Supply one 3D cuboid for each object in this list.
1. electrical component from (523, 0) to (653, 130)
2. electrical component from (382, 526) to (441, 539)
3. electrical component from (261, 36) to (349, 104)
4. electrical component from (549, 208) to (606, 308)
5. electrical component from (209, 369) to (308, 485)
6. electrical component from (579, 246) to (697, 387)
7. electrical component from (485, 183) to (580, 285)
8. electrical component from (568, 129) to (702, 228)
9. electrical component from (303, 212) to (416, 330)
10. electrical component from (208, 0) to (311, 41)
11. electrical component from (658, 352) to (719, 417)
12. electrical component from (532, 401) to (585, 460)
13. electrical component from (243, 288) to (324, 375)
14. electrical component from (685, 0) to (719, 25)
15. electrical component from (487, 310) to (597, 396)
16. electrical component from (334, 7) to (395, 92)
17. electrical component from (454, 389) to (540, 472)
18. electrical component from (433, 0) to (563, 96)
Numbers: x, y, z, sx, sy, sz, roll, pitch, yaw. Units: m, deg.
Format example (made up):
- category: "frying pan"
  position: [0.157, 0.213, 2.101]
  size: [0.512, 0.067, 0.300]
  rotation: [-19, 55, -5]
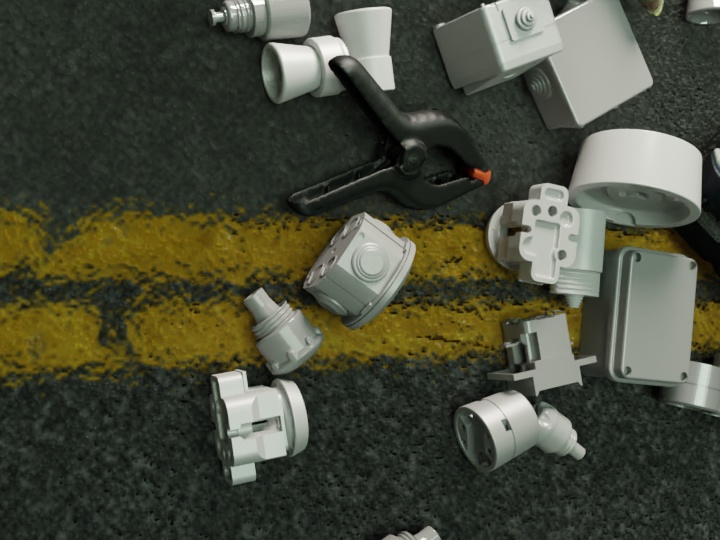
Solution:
- category: "electrical component"
  position: [0.184, -0.173, 0.899]
  size: [0.100, 0.048, 0.099]
  rotation: [-30, 101, -22]
- category: "electrical component"
  position: [0.034, 0.222, 0.828]
  size: [0.062, 0.043, 0.043]
  rotation: [-32, 102, -23]
- category: "electrical component"
  position: [-0.040, -0.149, 0.801]
  size: [0.055, 0.045, 0.045]
  rotation: [-13, 94, -24]
- category: "electrical component"
  position: [0.181, -0.009, 0.898]
  size: [0.043, 0.043, 0.081]
  rotation: [6, 86, -24]
- category: "electrical component"
  position: [-0.072, 0.109, 0.775]
  size: [0.057, 0.058, 0.078]
  rotation: [-8, 92, -21]
- category: "electrical component"
  position: [0.237, 0.040, 0.915]
  size: [0.078, 0.057, 0.113]
  rotation: [7, 86, -24]
- category: "electrical component"
  position: [0.138, -0.028, 0.872]
  size: [0.058, 0.057, 0.078]
  rotation: [9, 85, -24]
- category: "electrical component"
  position: [0.230, -0.081, 0.889]
  size: [0.108, 0.108, 0.060]
  rotation: [18, 76, -23]
- category: "electrical component"
  position: [0.000, 0.000, 0.798]
  size: [0.051, 0.080, 0.080]
  rotation: [37, 75, -13]
- category: "electrical component"
  position: [-0.073, -0.188, 0.789]
  size: [0.078, 0.040, 0.040]
  rotation: [-12, 94, -24]
- category: "electrical component"
  position: [0.333, 0.095, 0.959]
  size: [0.138, 0.052, 0.073]
  rotation: [16, 83, -23]
- category: "electrical component"
  position: [0.163, 0.137, 0.892]
  size: [0.061, 0.035, 0.035]
  rotation: [38, 75, -21]
- category: "electrical component"
  position: [-0.060, 0.042, 0.789]
  size: [0.048, 0.048, 0.062]
  rotation: [-40, 98, -20]
- category: "electrical component"
  position: [0.314, -0.258, 0.965]
  size: [0.044, 0.044, 0.065]
  rotation: [2, 83, -24]
- category: "electrical component"
  position: [0.147, 0.067, 0.882]
  size: [0.081, 0.042, 0.063]
  rotation: [-9, 91, -25]
- category: "electrical component"
  position: [0.006, -0.165, 0.825]
  size: [0.044, 0.044, 0.065]
  rotation: [-11, 98, -24]
- category: "electrical component"
  position: [0.110, 0.126, 0.858]
  size: [0.047, 0.055, 0.055]
  rotation: [-20, 97, -27]
- category: "electrical component"
  position: [0.112, -0.178, 0.841]
  size: [0.062, 0.096, 0.061]
  rotation: [-23, 98, -23]
